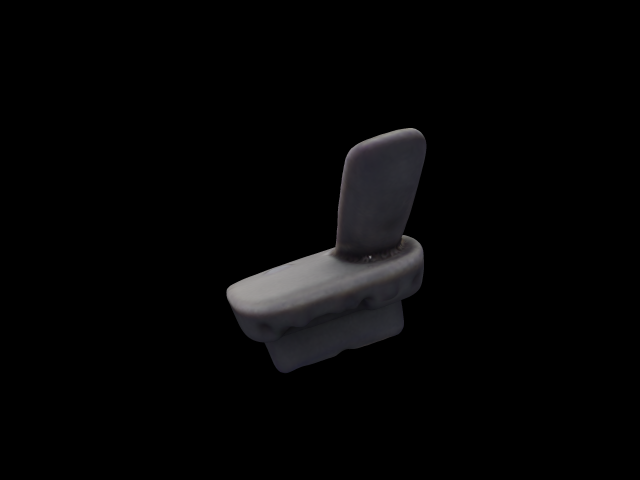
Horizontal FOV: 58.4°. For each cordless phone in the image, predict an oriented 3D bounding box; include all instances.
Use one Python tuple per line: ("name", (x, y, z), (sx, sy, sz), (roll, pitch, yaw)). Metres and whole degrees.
("cordless phone", (0.004, 0.001, 0.400), (0.148, 0.185, 0.094), (-21, 54, -15))
